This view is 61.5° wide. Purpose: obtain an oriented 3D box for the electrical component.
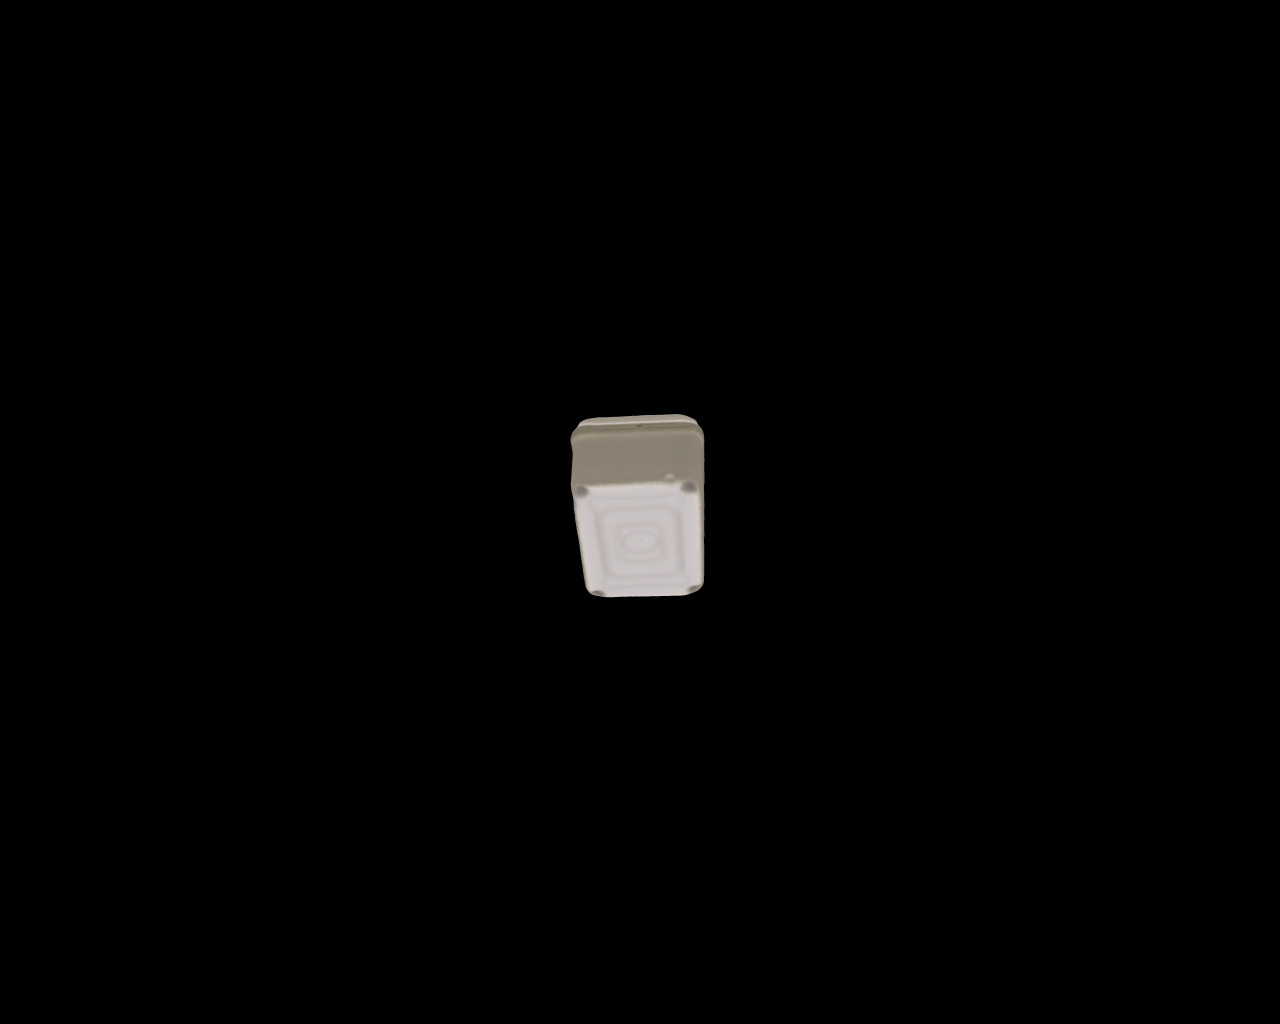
[{"bbox_3d":[0.001,-0.003,0.650,0.078,0.057,0.113,-2,-40,2],"label":"electrical component"}]
